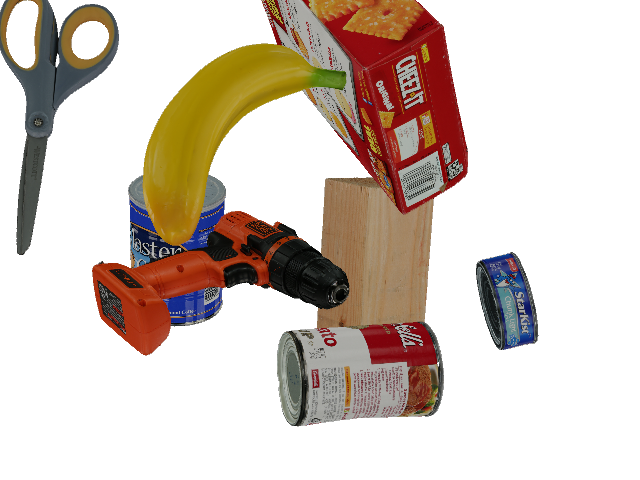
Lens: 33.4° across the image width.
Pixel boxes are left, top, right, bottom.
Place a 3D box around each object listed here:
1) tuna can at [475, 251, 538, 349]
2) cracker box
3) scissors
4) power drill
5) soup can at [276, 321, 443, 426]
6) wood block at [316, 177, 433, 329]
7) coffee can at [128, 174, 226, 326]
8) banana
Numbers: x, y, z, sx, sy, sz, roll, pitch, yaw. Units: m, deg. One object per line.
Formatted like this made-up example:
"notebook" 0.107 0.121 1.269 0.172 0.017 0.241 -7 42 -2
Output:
"tuna can" 0.169 0.056 0.973 0.033 0.086 0.086 -13 0 -1
"cracker box" 0.026 -0.149 0.830 0.072 0.214 0.164 -30 -38 -7
"scissors" -0.184 -0.093 0.770 0.096 0.202 0.016 -10 -14 -11
"power drill" -0.091 0.038 0.942 0.187 0.057 0.185 -19 27 -31
"soup can" 0.026 0.094 0.749 0.102 0.068 0.069 -2 1 -17
"wood block" 0.058 0.037 1.178 0.090 0.206 0.091 -3 11 -34
"coffee can" -0.155 0.007 1.157 0.103 0.140 0.103 3 27 -2
"banana" -0.056 -0.069 0.618 0.070 0.037 0.197 21 44 19
